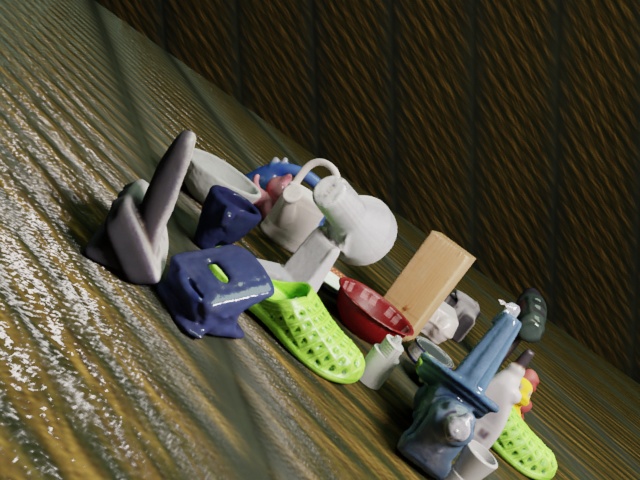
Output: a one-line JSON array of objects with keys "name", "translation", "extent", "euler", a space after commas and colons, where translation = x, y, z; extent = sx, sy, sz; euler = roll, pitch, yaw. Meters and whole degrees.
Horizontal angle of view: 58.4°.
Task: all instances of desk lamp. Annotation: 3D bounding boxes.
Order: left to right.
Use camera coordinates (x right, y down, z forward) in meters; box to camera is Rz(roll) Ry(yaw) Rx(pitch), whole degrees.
[{"name": "desk lamp", "translation": [0.009, 0.003, 0.934], "extent": [0.117, 0.213, 0.204], "euler": [43, 15, 34]}]

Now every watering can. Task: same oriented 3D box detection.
[{"name": "watering can", "translation": [-0.032, -0.077, 1.175], "extent": [0.101, 0.194, 0.173], "euler": [33, 12, -6]}]

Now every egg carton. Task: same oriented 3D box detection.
[{"name": "egg carton", "translation": [0.253, 0.172, 1.281], "extent": [0.107, 0.069, 0.150], "euler": [35, 12, 1]}]

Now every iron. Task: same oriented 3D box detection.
[{"name": "iron", "translation": [-0.068, -0.117, 1.355], "extent": [0.258, 0.141, 0.119], "euler": [36, 12, 7]}]

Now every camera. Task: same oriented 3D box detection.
[{"name": "camera", "translation": [0.316, 0.162, 1.411], "extent": [0.137, 0.100, 0.143], "euler": [35, 12, 2]}]

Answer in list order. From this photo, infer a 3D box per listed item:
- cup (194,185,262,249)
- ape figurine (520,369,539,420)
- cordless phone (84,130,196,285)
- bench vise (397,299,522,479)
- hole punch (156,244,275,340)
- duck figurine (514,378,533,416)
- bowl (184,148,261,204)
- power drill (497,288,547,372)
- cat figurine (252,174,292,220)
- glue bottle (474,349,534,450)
[{"name": "cup", "translation": [-0.151, -0.021, 0.881], "extent": [0.092, 0.095, 0.117], "euler": [33, 12, -10]}, {"name": "ape figurine", "translation": [0.399, 0.298, 1.140], "extent": [0.076, 0.092, 0.078], "euler": [37, 12, 11]}, {"name": "cordless phone", "translation": [-0.189, -0.052, 0.686], "extent": [0.094, 0.185, 0.147], "euler": [30, 13, -21]}, {"name": "bench vise", "translation": [0.197, 0.187, 0.726], "extent": [0.122, 0.219, 0.207], "euler": [32, 12, -11]}, {"name": "hole punch", "translation": [-0.123, 0.055, 0.679], "extent": [0.101, 0.091, 0.108], "euler": [20, 20, -51]}, {"name": "duck figurine", "translation": [0.358, 0.292, 1.070], "extent": [0.077, 0.086, 0.104], "euler": [34, 12, -3]}, {"name": "bowl", "translation": [-0.202, -0.104, 1.107], "extent": [0.167, 0.074, 0.167], "euler": [33, 12, -8]}, {"name": "power drill", "translation": [0.433, 0.209, 1.293], "extent": [0.075, 0.208, 0.230], "euler": [36, 12, 6]}, {"name": "cat figurine", "translation": [-0.110, -0.106, 1.254], "extent": [0.128, 0.117, 0.067], "euler": [21, 18, -48]}, {"name": "glue bottle", "translation": [0.253, 0.228, 0.831], "extent": [0.078, 0.173, 0.037], "euler": [39, 13, 18]}]
